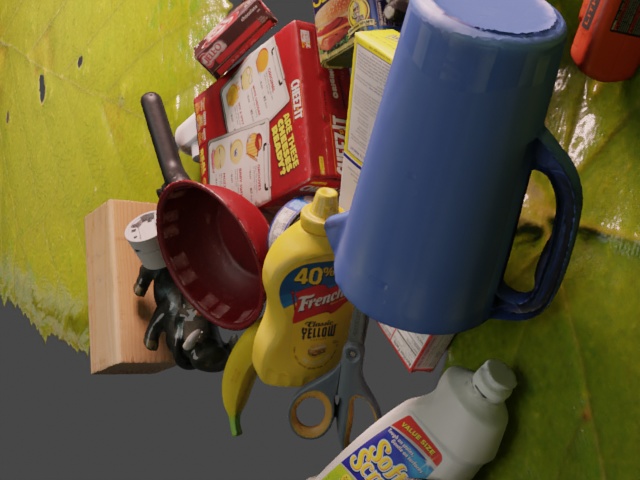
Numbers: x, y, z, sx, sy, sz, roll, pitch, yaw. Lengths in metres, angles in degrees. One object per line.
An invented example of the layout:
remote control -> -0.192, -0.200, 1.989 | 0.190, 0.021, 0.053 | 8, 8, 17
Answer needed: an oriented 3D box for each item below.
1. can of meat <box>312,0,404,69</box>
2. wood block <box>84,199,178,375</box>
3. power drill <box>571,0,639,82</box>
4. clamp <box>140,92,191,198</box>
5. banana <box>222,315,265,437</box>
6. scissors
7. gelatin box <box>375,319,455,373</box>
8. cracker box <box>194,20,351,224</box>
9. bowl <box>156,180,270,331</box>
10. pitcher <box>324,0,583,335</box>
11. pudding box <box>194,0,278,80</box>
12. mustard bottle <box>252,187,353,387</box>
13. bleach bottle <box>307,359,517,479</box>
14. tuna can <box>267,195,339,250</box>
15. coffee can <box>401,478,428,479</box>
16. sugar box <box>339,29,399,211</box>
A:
can of meat -> 0.036, -0.213, 0.991 | 0.102, 0.057, 0.084 | -19, 77, 56
wood block -> -0.237, 0.062, 1.353 | 0.090, 0.090, 0.206 | -25, 66, 53
power drill -> 0.166, -0.187, 0.789 | 0.188, 0.057, 0.185 | 48, 129, 46
clamp -> -0.167, -0.051, 1.261 | 0.164, 0.036, 0.210 | 91, 159, -52
banana -> -0.062, 0.124, 1.131 | 0.070, 0.037, 0.198 | 50, 131, 24
scissors -> 0.012, 0.106, 0.952 | 0.016, 0.096, 0.202 | -58, -36, -66
gelatin box -> 0.088, 0.057, 0.910 | 0.073, 0.030, 0.089 | 55, 131, 42
cracker box -> -0.048, -0.104, 1.098 | 0.214, 0.071, 0.164 | -25, 67, 53
bowl -> -0.093, 0.007, 1.066 | 0.162, 0.055, 0.162 | 28, 132, 36
pitcher -> 0.104, -0.056, 0.771 | 0.145, 0.149, 0.243 | -114, 28, -49
pudding box -> -0.091, -0.218, 1.137 | 0.090, 0.039, 0.113 | -42, 14, 5
mustard bottle -> -0.005, 0.041, 0.961 | 0.058, 0.096, 0.192 | -123, 35, -53
bleach bottle -> 0.076, 0.178, 0.888 | 0.251, 0.067, 0.103 | -55, 46, 36
tuna can -> -0.007, 0.001, 1.009 | 0.034, 0.086, 0.086 | 26, 109, 56
coffee can -> 0.066, 0.264, 0.796 | 0.103, 0.103, 0.140 | -61, 2, 33
sugar box -> 0.061, -0.083, 0.921 | 0.093, 0.048, 0.176 | 45, 140, 50
